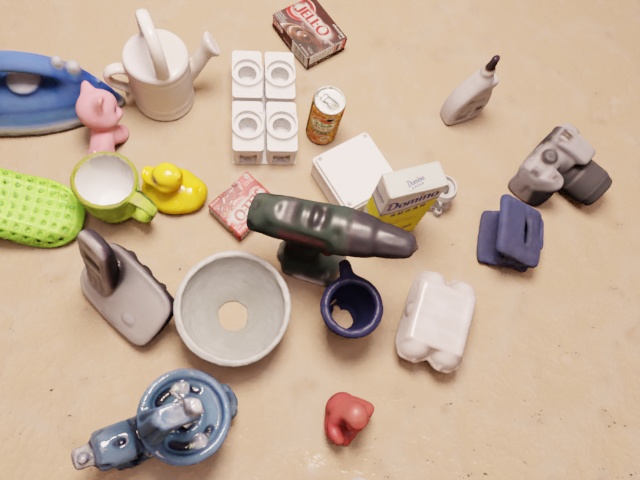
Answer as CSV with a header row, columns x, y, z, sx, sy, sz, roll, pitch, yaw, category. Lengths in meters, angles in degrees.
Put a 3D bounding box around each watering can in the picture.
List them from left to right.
x,y,z,sx,sy,sz,roll,pitch,yaw,category
-0.245,-0.279,0.887,0.173,0.194,0.101,-40,81,-17,watering can

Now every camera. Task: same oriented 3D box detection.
x,y,z,sx,sy,sz,roll,pitch,yaw,category
0.425,-0.117,0.983,0.137,0.100,0.143,42,72,6,camera

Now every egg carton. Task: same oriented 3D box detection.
x,y,z,sx,sy,sz,roll,pitch,yaw,category
0.179,0.125,0.887,0.107,0.069,0.150,19,71,-2,egg carton

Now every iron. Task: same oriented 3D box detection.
x,y,z,sx,sy,sz,roll,pitch,yaw,category
-0.443,-0.244,0.874,0.258,0.141,0.118,-5,73,-10,iron

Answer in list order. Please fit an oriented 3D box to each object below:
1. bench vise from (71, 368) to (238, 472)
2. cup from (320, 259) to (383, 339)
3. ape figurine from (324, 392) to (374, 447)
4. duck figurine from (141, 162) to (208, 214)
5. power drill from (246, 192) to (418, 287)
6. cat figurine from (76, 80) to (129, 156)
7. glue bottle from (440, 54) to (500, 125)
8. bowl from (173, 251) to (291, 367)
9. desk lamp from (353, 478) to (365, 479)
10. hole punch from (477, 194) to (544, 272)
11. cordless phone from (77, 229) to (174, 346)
x,y,z,sx,sy,sz,roll,pitch,yaw,category
-0.200,0.244,0.713,0.208,0.219,0.121,-38,81,-17,bench vise
0.038,0.095,0.862,0.092,0.095,0.118,-7,73,-10,cup
0.044,0.252,0.814,0.078,0.092,0.076,-17,76,-13,ape figurine
-0.227,-0.087,0.885,0.104,0.086,0.077,13,71,-4,duck figurine
0.008,0.003,0.826,0.229,0.208,0.076,16,71,-3,power drill
-0.338,-0.174,0.879,0.067,0.117,0.128,0,72,-8,cat figurine
0.264,-0.257,0.966,0.078,0.173,0.037,-19,76,-13,glue bottle
-0.128,0.104,0.845,0.167,0.074,0.167,3,72,-8,bowl
-0.022,0.373,0.701,0.203,0.213,0.118,-12,74,-12,desk lamp
0.322,-0.012,0.940,0.101,0.091,0.109,12,71,-4,hole punch
-0.270,0.062,0.779,0.147,0.185,0.094,41,72,6,cordless phone
